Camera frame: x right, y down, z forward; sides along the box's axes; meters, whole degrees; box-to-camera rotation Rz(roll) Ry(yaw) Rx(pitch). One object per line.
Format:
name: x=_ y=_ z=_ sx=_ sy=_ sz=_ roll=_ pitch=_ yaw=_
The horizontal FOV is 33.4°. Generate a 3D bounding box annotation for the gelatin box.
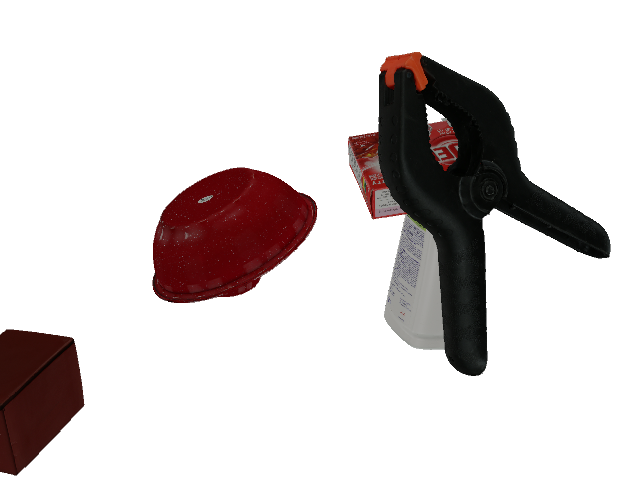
gelatin box: x=0.071 y=-0.053 z=0.775 sx=0.089 sy=0.030 sz=0.073 roll=-10 pitch=38 yaw=-6

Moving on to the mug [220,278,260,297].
mug: x=-0.116 y=0.017 z=1.219 sx=0.093 sy=0.081 sz=0.117 roll=15 pitch=37 yaw=24

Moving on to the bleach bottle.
bleach bottle: x=0.131 y=-0.011 z=1.201 sx=0.068 sy=0.251 sz=0.103 roll=1 pitch=20 yaw=-23

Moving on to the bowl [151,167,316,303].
bowl: x=-0.086 y=-0.016 z=0.927 sx=0.162 sy=0.055 sz=0.162 roll=-22 pitch=26 yaw=11

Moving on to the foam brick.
foam brick: x=-0.192 y=0.098 z=0.665 sx=0.053 sy=0.051 sz=0.078 roll=7 pitch=29 yaw=21

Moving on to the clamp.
clamp: x=0.076 y=-0.016 z=0.563 sx=0.120 sy=0.171 sz=0.039 roll=-49 pitch=19 yaw=-23
